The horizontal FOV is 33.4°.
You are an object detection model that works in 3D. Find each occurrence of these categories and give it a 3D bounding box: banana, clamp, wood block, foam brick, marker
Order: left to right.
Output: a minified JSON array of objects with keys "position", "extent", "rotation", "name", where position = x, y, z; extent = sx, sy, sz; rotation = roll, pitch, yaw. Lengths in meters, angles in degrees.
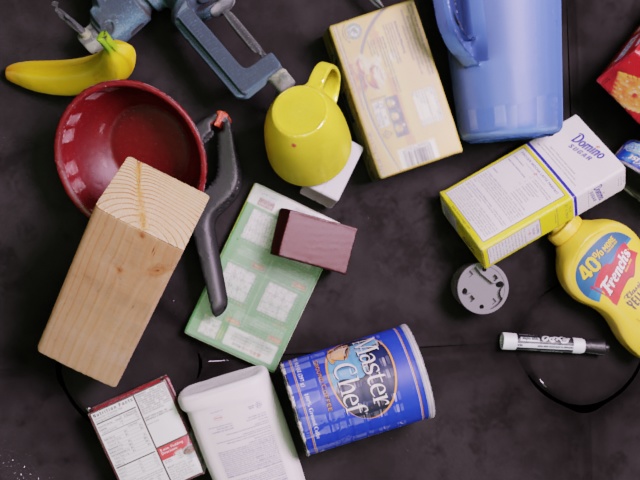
[{"position":[-0.240,-0.174,1.068],"extent":[0.069,0.198,0.037],"rotation":[37,61,-34],"name":"banana"},{"position":[-0.195,0.035,1.045],"extent":[0.090,0.090,0.206],"rotation":[27,127,-6],"name":"wood block"},{"position":[-0.133,-0.033,1.125],"extent":[0.164,0.036,0.210],"rotation":[29,87,4],"name":"clamp"},{"position":[-0.007,0.001,1.121],"extent":[0.078,0.053,0.051],"rotation":[16,90,-12],"name":"foam brick"},{"position":[0.259,0.115,1.176],"extent":[0.121,0.020,0.020],"rotation":[4,91,-5],"name":"marker"}]

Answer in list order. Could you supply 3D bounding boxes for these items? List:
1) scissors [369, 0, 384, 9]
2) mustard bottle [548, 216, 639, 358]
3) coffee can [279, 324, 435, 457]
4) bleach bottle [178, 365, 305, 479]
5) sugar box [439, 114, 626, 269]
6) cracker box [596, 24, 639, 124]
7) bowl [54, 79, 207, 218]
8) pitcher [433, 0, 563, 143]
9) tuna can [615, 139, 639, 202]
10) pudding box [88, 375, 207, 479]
[{"position":[-0.017,-0.315,1.126],"extent":[0.096,0.016,0.202],"rotation":[-22,103,30],"name":"scissors"},{"position":[0.315,0.035,1.160],"extent":[0.191,0.058,0.096],"rotation":[43,90,-4],"name":"mustard bottle"},{"position":[0.038,0.157,1.116],"extent":[0.140,0.103,0.103],"rotation":[-17,93,-4],"name":"coffee can"},{"position":[-0.066,0.266,1.131],"extent":[0.102,0.068,0.251],"rotation":[-17,96,0],"name":"bleach bottle"},{"position":[0.225,-0.052,1.136],"extent":[0.176,0.048,0.093],"rotation":[-28,55,-5],"name":"sugar box"},{"position":[0.414,-0.152,1.126],"extent":[0.213,0.072,0.164],"rotation":[44,56,-5],"name":"cracker box"},{"position":[-0.182,-0.087,1.072],"extent":[0.162,0.055,0.162],"rotation":[5,111,13],"name":"bowl"},{"position":[0.181,-0.224,1.098],"extent":[0.149,0.145,0.243],"rotation":[-5,93,-1],"name":"pitcher"},{"position":[0.353,-0.069,1.147],"extent":[0.086,0.086,0.034],"rotation":[42,87,-5],"name":"tuna can"},{"position":[-0.182,0.212,1.131],"extent":[0.090,0.039,0.113],"rotation":[-23,91,-4],"name":"pudding box"}]
